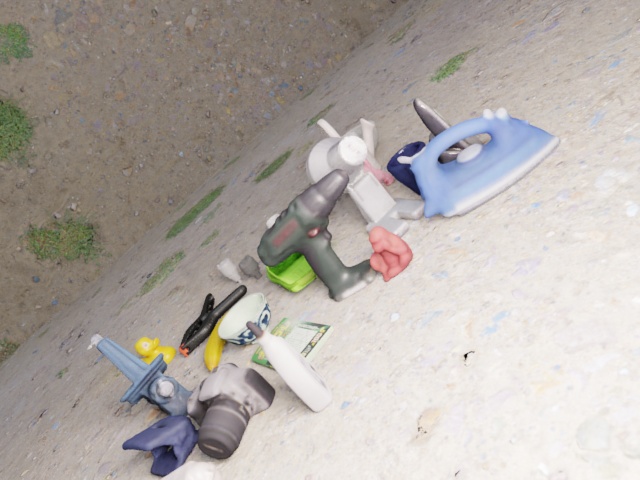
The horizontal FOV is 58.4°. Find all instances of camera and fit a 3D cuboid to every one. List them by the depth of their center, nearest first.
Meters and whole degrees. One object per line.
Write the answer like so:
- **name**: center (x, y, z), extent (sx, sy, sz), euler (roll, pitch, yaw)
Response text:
- **camera**: center (-0.166, 0.282, 0.940), extent (0.143, 0.101, 0.137), euler (-28, 24, 31)

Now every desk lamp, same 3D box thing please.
- **desk lamp**: center (0.083, -0.118, 1.151), extent (0.118, 0.214, 0.202), euler (-46, 21, -13)

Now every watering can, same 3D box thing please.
- **watering can**: center (0.065, -0.233, 1.441), extent (0.173, 0.194, 0.100), euler (-47, 22, -17)

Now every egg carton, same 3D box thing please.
- **egg carton**: center (-0.209, 0.394, 0.833), extent (0.150, 0.069, 0.107), euler (-36, 21, 13)

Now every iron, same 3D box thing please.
- **iron**: center (0.269, -0.153, 1.001), extent (0.258, 0.142, 0.118), euler (-33, 22, 20)

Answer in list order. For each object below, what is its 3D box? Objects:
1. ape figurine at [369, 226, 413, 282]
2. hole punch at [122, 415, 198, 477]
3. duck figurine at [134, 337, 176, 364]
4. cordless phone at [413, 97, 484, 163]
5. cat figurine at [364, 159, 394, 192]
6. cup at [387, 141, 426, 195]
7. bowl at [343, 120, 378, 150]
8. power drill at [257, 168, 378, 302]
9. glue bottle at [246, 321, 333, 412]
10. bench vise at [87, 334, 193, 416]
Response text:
- **ape figurine**: center (0.117, 0.015, 0.999), extent (0.077, 0.092, 0.076), euler (-10, 36, 53)
- **hole punch**: center (-0.278, 0.350, 1.012), extent (0.108, 0.091, 0.101), euler (-20, 29, 44)
- **duck figurine**: center (-0.419, 0.278, 1.408), extent (0.104, 0.086, 0.077), euler (-32, 22, 21)
- **cordless phone**: center (0.241, -0.215, 1.112), extent (0.094, 0.185, 0.147), euler (-35, 22, 15)
- **cat figurine**: center (0.104, -0.141, 1.297), extent (0.067, 0.118, 0.128), euler (-27, 25, 31)
- **cup**: center (0.197, -0.134, 1.153), extent (0.091, 0.095, 0.117), euler (-35, 21, 14)
- **bowl**: center (0.101, -0.250, 1.583), extent (0.167, 0.075, 0.167), euler (-35, 22, 16)
- **power drill**: center (0.010, 0.004, 1.042), extent (0.229, 0.209, 0.075), euler (-33, 22, 20)
- **glue bottle**: center (-0.050, 0.178, 0.846), extent (0.037, 0.173, 0.078), euler (-40, 21, 2)
- **bench vise**: center (-0.346, 0.257, 1.134), extent (0.206, 0.220, 0.121), euler (-22, 28, 41)
